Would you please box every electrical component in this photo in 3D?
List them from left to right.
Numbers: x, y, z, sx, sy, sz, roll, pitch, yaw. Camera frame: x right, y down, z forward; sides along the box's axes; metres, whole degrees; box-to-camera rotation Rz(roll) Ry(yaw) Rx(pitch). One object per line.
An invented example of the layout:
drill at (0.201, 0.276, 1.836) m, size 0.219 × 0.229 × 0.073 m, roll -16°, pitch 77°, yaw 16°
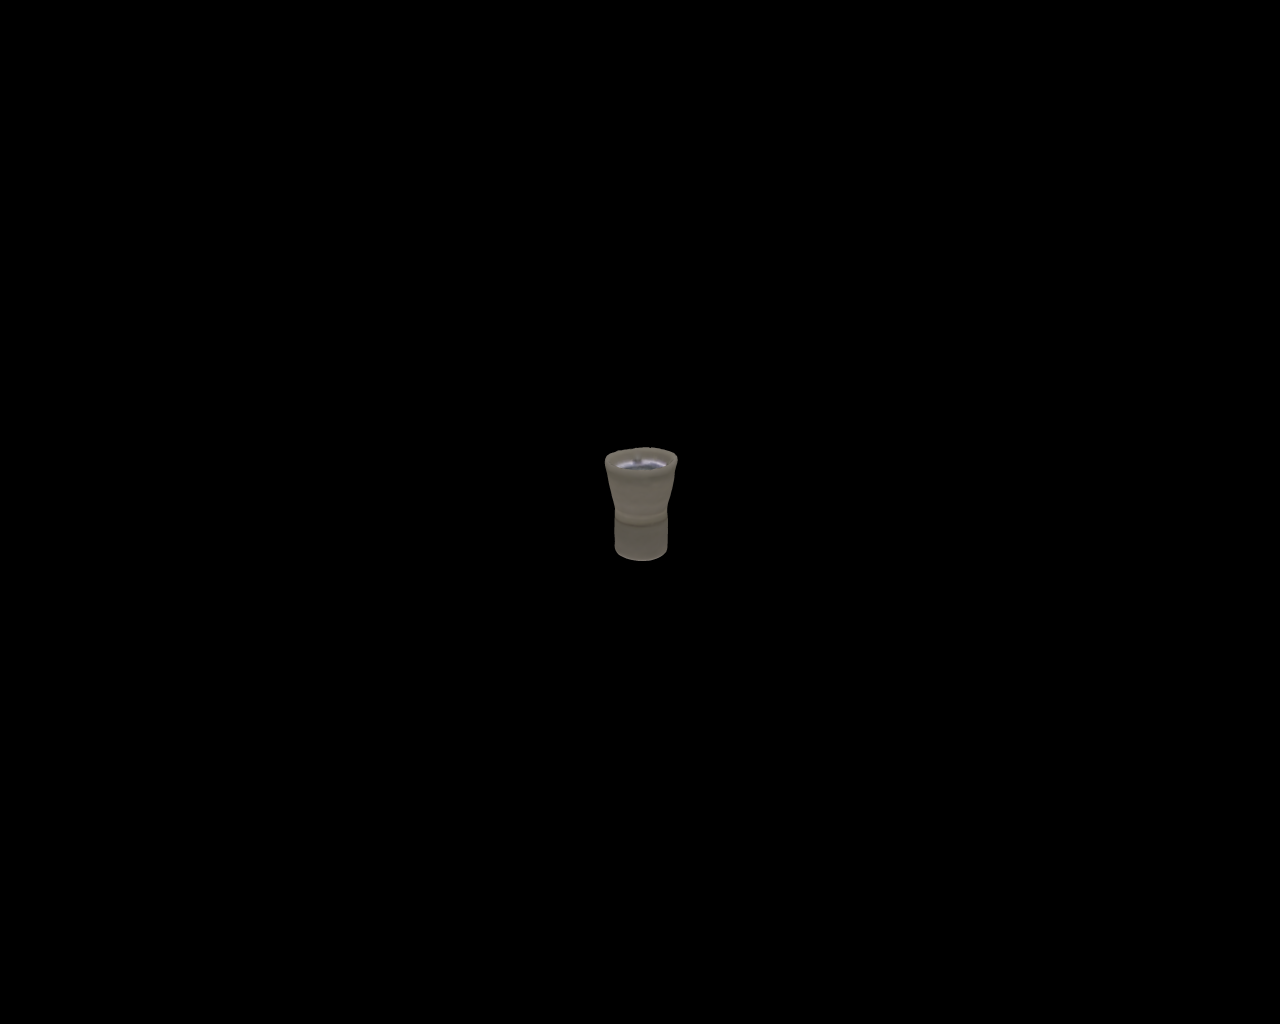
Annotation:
electrical component at (0.001, -0.003, 0.650) m, size 0.044 × 0.065 × 0.044 m, roll 0°, pitch 23°, yaw 0°
